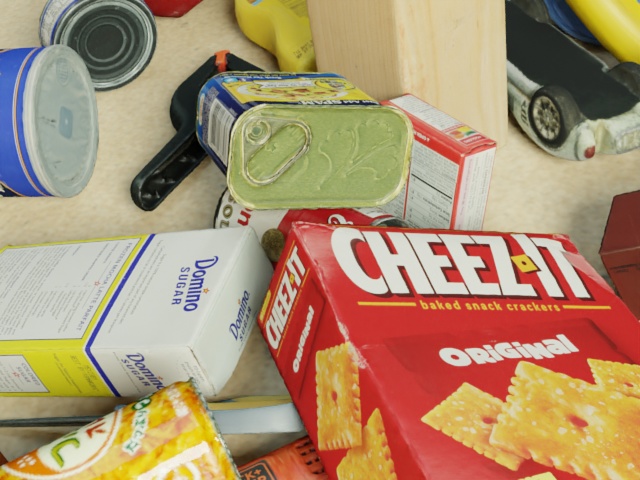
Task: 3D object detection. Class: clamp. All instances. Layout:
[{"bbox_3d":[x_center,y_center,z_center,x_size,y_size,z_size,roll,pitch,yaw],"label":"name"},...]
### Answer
[{"bbox_3d":[-0.076,-0.078,0.743,0.120,0.039,0.171,-10,35,-7],"label":"clamp"}]

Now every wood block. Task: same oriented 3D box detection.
[{"bbox_3d":[0.053,-0.141,0.658,0.090,0.206,0.091,-32,45,-24],"label":"wood block"}]

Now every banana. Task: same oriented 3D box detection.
[{"bbox_3d":[0.192,-0.160,0.702,0.037,0.197,0.070,-41,15,-5],"label":"banana"}]

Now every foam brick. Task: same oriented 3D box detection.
[{"bbox_3d":[0.195,0.003,0.562,0.078,0.053,0.051,-12,34,37],"label":"foam brick"}]

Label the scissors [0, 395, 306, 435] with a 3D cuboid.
[{"bbox_3d":[-0.078,0.092,0.558,0.202,0.016,0.096,-8,-7,39],"label":"scissors"}]

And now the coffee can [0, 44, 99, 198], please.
[{"bbox_3d":[-0.236,-0.079,0.729,0.140,0.103,0.102,0,42,12],"label":"coffee can"}]

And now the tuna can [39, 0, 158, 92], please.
[{"bbox_3d":[-0.168,-0.157,0.816,0.086,0.086,0.034,-25,45,-16],"label":"tuna can"}]

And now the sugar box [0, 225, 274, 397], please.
[{"bbox_3d":[-0.121,0.041,0.590,0.176,0.048,0.093,-2,42,25],"label":"sugar box"}]

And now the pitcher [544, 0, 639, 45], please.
[{"bbox_3d":[0.224,-0.256,0.825,0.145,0.149,0.242,14,48,5],"label":"pitcher"}]

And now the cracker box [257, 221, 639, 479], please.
[{"bbox_3d":[0.084,0.079,0.461,0.164,0.072,0.214,3,35,-26],"label":"cracker box"}]

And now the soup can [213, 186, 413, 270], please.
[{"bbox_3d":[-0.004,0.001,0.614,0.102,0.068,0.068,28,54,37],"label":"soup can"}]

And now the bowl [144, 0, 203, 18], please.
[{"bbox_3d":[-0.100,-0.234,0.879,0.162,0.055,0.162,-38,17,13],"label":"bowl"}]

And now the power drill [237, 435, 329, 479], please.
[{"bbox_3d":[-0.026,0.172,0.434,0.184,0.057,0.188,-24,43,-15],"label":"power drill"}]

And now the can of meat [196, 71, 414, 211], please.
[{"bbox_3d":[-0.012,-0.058,0.590,0.102,0.057,0.084,-2,24,-21],"label":"can of meat"}]

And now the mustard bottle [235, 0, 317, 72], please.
[{"bbox_3d":[-0.013,-0.177,0.826,0.096,0.058,0.192,-23,42,-14],"label":"mustard bottle"}]

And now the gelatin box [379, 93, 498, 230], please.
[{"bbox_3d":[0.063,-0.030,0.619,0.030,0.089,0.073,-21,40,-31],"label":"gelatin box"}]
